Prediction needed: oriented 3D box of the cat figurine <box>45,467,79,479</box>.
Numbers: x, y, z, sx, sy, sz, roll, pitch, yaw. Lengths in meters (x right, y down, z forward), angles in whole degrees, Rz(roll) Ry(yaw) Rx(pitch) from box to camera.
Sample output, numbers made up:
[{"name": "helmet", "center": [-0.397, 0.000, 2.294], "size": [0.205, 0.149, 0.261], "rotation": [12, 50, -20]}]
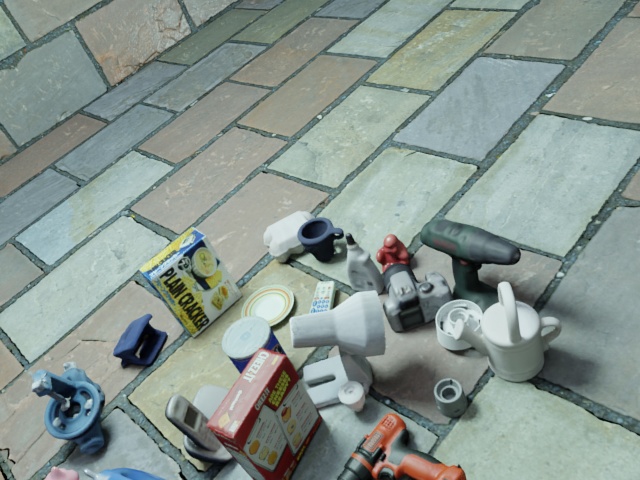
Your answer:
[{"name": "cat figurine", "center": [-0.469, 0.473, 1.092], "size": [0.127, 0.118, 0.067], "rotation": [-6, 43, 20]}]

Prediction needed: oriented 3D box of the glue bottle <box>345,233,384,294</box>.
[{"name": "glue bottle", "center": [0.086, 0.049, 1.255], "size": [0.077, 0.173, 0.037], "rotation": [8, 49, 32]}]

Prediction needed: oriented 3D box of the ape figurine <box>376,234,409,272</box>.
[{"name": "ape figurine", "center": [0.166, 0.024, 1.308], "size": [0.077, 0.092, 0.076], "rotation": [19, 55, 39]}]

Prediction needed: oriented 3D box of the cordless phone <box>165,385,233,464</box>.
[{"name": "cordless phone", "center": [-0.221, 0.325, 1.086], "size": [0.094, 0.185, 0.147], "rotation": [-12, 41, 14]}]

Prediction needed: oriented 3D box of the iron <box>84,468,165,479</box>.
[{"name": "iron", "center": [-0.297, 0.463, 1.004], "size": [0.257, 0.142, 0.119], "rotation": [3, 46, 28]}]

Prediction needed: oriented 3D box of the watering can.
[{"name": "watering can", "center": [0.327, 0.158, 1.004], "size": [0.173, 0.194, 0.100], "rotation": [-25, 40, -2]}]

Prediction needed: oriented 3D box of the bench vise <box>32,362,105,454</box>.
[{"name": "bench vise", "center": [-0.545, 0.329, 1.208], "size": [0.122, 0.220, 0.206], "rotation": [-41, 43, -20]}]

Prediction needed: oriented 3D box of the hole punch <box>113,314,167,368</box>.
[{"name": "hole punch", "center": [-0.439, 0.237, 1.361], "size": [0.100, 0.091, 0.109], "rotation": [-2, 44, 23]}]

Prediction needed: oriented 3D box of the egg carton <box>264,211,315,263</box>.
[{"name": "egg carton", "center": [-0.070, -0.011, 1.477], "size": [0.150, 0.070, 0.107], "rotation": [-29, 40, -7]}]

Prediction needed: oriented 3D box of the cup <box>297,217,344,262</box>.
[{"name": "cup", "center": [0.013, 0.005, 1.400], "size": [0.117, 0.095, 0.092], "rotation": [-2, 44, 24]}]

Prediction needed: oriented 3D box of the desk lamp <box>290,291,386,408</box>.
[{"name": "desk lamp", "center": [0.039, 0.203, 1.075], "size": [0.203, 0.214, 0.117], "rotation": [-19, 40, 5]}]

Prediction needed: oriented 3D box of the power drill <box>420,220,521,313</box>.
[{"name": "power drill", "center": [0.301, 0.051, 1.123], "size": [0.076, 0.209, 0.228], "rotation": [-41, 43, -20]}]

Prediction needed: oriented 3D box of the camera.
[{"name": "camera", "center": [0.192, 0.100, 1.205], "size": [0.143, 0.101, 0.136], "rotation": [-20, 40, 3]}]
